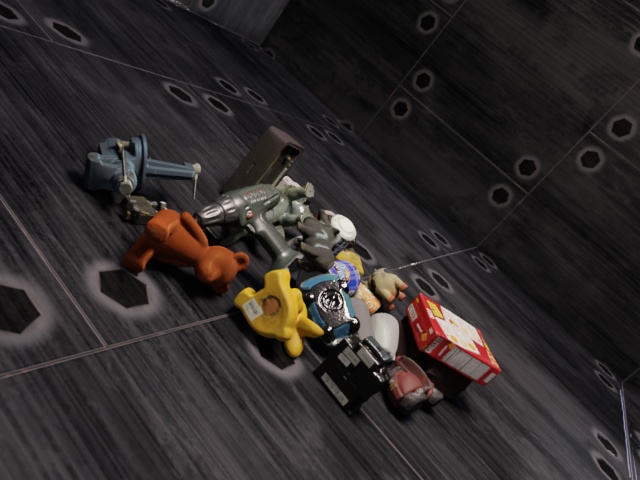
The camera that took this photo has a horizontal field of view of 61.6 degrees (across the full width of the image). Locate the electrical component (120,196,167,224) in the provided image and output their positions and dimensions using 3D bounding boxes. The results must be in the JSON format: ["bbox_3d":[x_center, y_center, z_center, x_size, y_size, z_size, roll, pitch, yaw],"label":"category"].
[{"bbox_3d":[-0.355,-0.063,1.087,0.102,0.045,0.078,6,40,-55],"label":"electrical component"}]

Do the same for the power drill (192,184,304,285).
[{"bbox_3d":[-0.137,-0.010,1.109,0.207,0.086,0.232,53,39,-4],"label":"power drill"}]

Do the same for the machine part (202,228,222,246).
[{"bbox_3d":[-0.266,-0.010,1.144,0.084,0.039,0.139,50,19,4],"label":"machine part"}]

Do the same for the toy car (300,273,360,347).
[{"bbox_3d":[0.020,0.161,1.174,0.109,0.102,0.162,-18,66,-18],"label":"toy car"}]

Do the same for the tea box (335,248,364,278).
[{"bbox_3d":[0.031,0.052,1.474,0.169,0.068,0.098,33,22,-18],"label":"tea box"}]

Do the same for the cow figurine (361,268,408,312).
[{"bbox_3d":[0.172,0.129,1.481,0.127,0.085,0.194,49,-7,17],"label":"cow figurine"}]

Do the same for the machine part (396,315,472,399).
[{"bbox_3d":[0.285,0.295,1.380,0.201,0.087,0.201,30,23,-27],"label":"machine part"}]

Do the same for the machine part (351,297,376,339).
[{"bbox_3d":[0.084,0.208,1.228,0.079,0.079,0.243,32,22,-18],"label":"machine part"}]

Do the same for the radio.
[{"bbox_3d":[-0.151,-0.186,1.437,0.073,0.229,0.131,46,17,16],"label":"radio"}]

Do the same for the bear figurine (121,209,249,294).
[{"bbox_3d":[-0.239,0.036,0.989,0.196,0.120,0.132,41,23,-12],"label":"bear figurine"}]

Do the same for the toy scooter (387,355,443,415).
[{"bbox_3d":[0.194,0.315,1.198,0.183,0.075,0.135,14,32,-54],"label":"toy scooter"}]

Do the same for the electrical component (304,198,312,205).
[{"bbox_3d":[-0.067,-0.105,1.629,0.048,0.075,0.119,49,19,30],"label":"electrical component"}]

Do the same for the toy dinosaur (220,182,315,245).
[{"bbox_3d":[-0.145,-0.059,1.325,0.405,0.192,0.131,-18,100,-47],"label":"toy dinosaur"}]

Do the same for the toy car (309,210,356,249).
[{"bbox_3d":[0.029,-0.035,1.536,0.089,0.053,0.202,34,-2,-38],"label":"toy car"}]

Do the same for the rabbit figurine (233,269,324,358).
[{"bbox_3d":[-0.064,0.143,1.070,0.162,0.122,0.173,48,3,14],"label":"rabbit figurine"}]

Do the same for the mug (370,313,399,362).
[{"bbox_3d":[0.150,0.247,1.277,0.107,0.081,0.109,-74,146,-58],"label":"mug"}]

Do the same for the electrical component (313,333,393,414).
[{"bbox_3d":[0.070,0.250,1.036,0.115,0.134,0.058,49,23,19],"label":"electrical component"}]

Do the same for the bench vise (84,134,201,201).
[{"bbox_3d":[-0.362,-0.150,1.121,0.240,0.128,0.224,3,17,-30],"label":"bench vise"}]

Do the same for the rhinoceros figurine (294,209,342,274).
[{"bbox_3d":[-0.003,-0.004,1.247,0.112,0.073,0.190,5,39,-3],"label":"rhinoceros figurine"}]
